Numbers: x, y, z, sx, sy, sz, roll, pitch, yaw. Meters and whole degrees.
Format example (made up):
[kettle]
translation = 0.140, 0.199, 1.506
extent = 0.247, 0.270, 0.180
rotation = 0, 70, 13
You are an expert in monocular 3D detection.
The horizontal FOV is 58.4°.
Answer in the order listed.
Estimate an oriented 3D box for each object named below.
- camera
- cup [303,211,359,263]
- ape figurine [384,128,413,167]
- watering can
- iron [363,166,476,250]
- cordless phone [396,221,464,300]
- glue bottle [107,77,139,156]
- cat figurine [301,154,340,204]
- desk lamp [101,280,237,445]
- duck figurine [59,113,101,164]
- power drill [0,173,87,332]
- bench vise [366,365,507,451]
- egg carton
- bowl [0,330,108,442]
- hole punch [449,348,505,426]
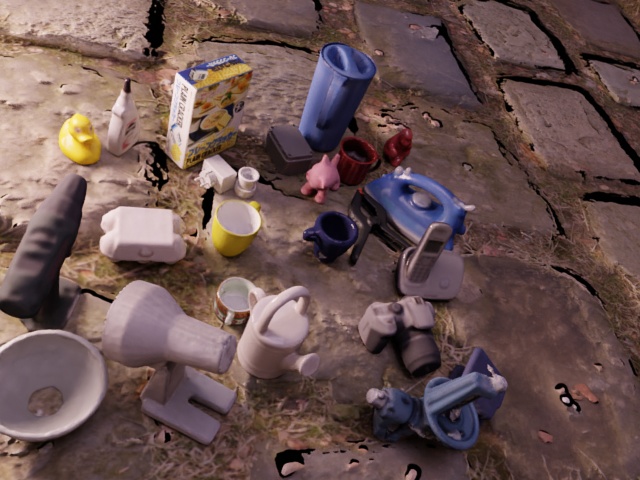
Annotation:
[camera]
translation = 0.166, 0.180, 1.075
extent = 0.143, 0.100, 0.136
rotation = -2, 52, -24
[cup]
translation = 0.011, 0.004, 1.164
extent = 0.118, 0.095, 0.091
rotation = -7, 55, -28
[ape figurine]
translation = 0.206, -0.245, 1.463
extent = 0.078, 0.092, 0.076
rotation = -5, 54, -26
[watering can]
translation = -0.063, 0.146, 0.942
extent = 0.172, 0.194, 0.101
rotation = 36, 47, 9
[iron]
translation = 0.226, -0.093, 1.307
extent = 0.258, 0.141, 0.119
rotation = 36, 47, 9
[cordless phone]
translation = 0.245, 0.039, 1.172
extent = 0.148, 0.185, 0.094
rotation = 5, 50, -19
[glue bottle]
translation = -0.395, -0.255, 1.160
extent = 0.037, 0.173, 0.078
rotation = 26, 46, 0
[cat figurine]
translation = 0.011, -0.146, 1.278
extent = 0.067, 0.117, 0.128
rotation = 32, 47, 6
[desk lamp]
translation = -0.210, 0.175, 0.842
extent = 0.203, 0.213, 0.118
rotation = 27, 46, 1
[duck figurine]
translation = -0.481, -0.215, 1.150
extent = 0.078, 0.086, 0.104
rotation = -21, 62, -35
[power drill]
translation = -0.413, 0.038, 0.876
extent = 0.076, 0.208, 0.229
rotation = 15, 47, -10
[bench vise]
translation = 0.189, 0.274, 0.922
extent = 0.208, 0.219, 0.121
rotation = 1, 51, -22
[egg carton]
translation = -0.322, -0.005, 1.049
extent = 0.151, 0.069, 0.107
rotation = 2, 51, -21
[bowl]
translation = -0.394, 0.218, 0.823
extent = 0.168, 0.074, 0.167
rotation = 12, 48, -13
[hole punch]
translation = 0.296, 0.270, 1.060
extent = 0.101, 0.091, 0.109
rotation = 34, 47, 8
